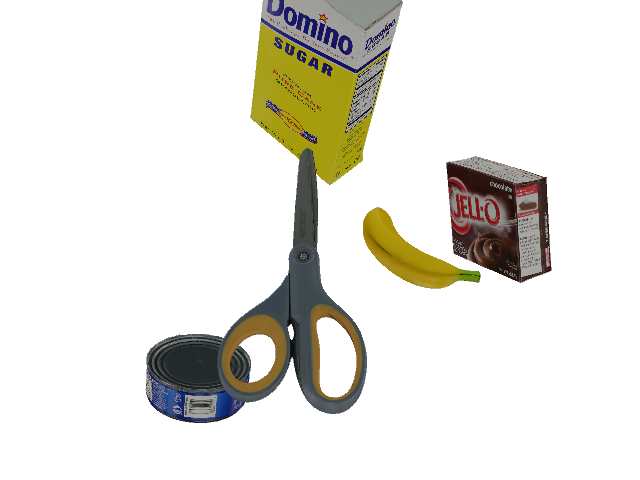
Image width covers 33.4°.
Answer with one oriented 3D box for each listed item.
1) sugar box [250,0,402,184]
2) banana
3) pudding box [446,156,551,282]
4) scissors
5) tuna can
[{"bbox_3d":[-0.002,-0.127,0.777,0.048,0.093,0.176,-41,-20,-25],"label":"sugar box"},{"bbox_3d":[0.091,0.010,1.182,0.069,0.037,0.198,2,23,-34],"label":"banana"},{"bbox_3d":[0.158,-0.022,0.953,0.039,0.090,0.114,-16,19,-23],"label":"pudding box"},{"bbox_3d":[-0.027,0.023,0.663,0.096,0.202,0.016,-13,-38,-6],"label":"scissors"},{"bbox_3d":[-0.101,0.113,0.878,0.086,0.034,0.086,6,26,-3],"label":"tuna can"}]
